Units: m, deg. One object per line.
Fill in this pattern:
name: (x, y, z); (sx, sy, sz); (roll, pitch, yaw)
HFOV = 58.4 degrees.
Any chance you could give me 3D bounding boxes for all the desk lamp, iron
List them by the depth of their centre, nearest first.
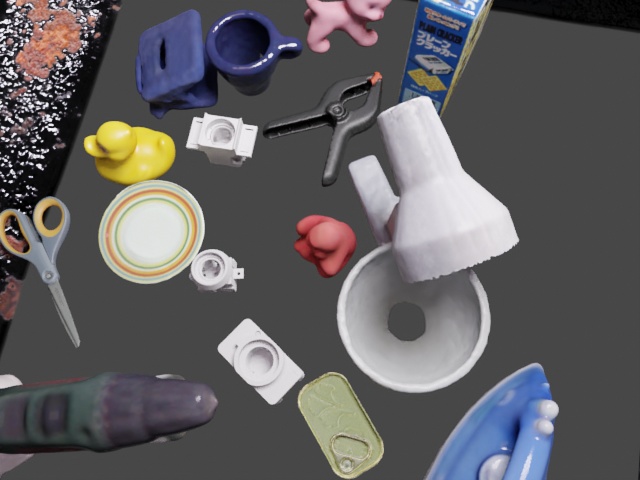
iron: (0.186, 0.234, 0.573); (0.118, 0.141, 0.258); (28, 77, 9)
desk lamp: (0.107, -0.045, 0.615); (0.118, 0.213, 0.203); (-21, 75, -5)

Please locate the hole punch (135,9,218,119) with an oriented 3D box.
hole punch: (-0.188, -0.226, 0.735); (0.101, 0.091, 0.108); (-7, 74, -1)

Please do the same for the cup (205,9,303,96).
cup: (-0.079, -0.229, 0.732); (0.117, 0.095, 0.092); (-1, 74, 1)

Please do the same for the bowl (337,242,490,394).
bowl: (0.102, 0.089, 0.650); (0.167, 0.075, 0.167); (0, 74, 1)

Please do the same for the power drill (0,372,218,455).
power drill: (-0.197, 0.168, 0.564); (0.229, 0.208, 0.075); (-6, 74, 0)

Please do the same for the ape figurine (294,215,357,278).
ape figurine: (0.006, 0.002, 0.667); (0.076, 0.092, 0.078); (-9, 74, -1)

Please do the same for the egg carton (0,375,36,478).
egg carton: (-0.382, 0.221, 0.624); (0.150, 0.069, 0.107); (-34, 76, -8)

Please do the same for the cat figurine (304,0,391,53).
cat figurine: (0.041, -0.308, 0.740); (0.128, 0.118, 0.067); (-10, 74, -2)

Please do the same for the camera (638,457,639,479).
camera: (0.384, 0.265, 0.582); (0.143, 0.101, 0.137); (10, 75, 4)

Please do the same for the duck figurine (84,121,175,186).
duck figurine: (-0.237, -0.116, 0.707); (0.104, 0.086, 0.077); (-8, 74, -1)
